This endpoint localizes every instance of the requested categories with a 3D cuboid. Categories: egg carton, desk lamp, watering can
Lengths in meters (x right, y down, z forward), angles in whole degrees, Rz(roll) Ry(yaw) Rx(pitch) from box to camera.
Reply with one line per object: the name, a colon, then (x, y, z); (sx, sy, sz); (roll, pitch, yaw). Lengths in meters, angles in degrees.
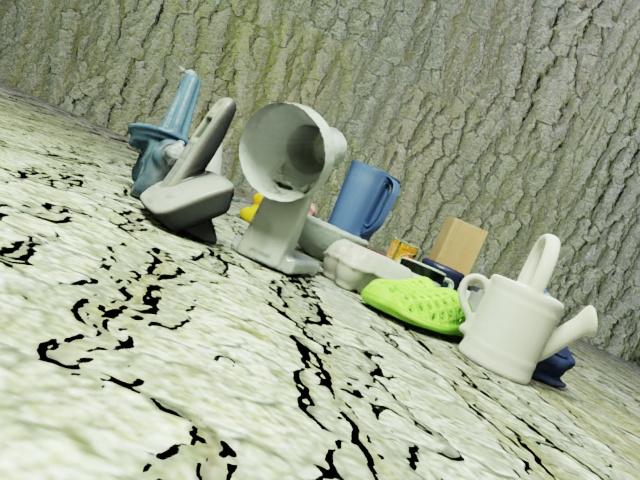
egg carton: (0.079, 0.054, 0.934); (0.151, 0.069, 0.107); (22, 4, -29)
desk lamp: (-0.038, -0.068, 0.778); (0.117, 0.213, 0.204); (25, 4, 16)
watering can: (0.277, 0.086, 0.765); (0.173, 0.194, 0.101); (23, 4, -12)

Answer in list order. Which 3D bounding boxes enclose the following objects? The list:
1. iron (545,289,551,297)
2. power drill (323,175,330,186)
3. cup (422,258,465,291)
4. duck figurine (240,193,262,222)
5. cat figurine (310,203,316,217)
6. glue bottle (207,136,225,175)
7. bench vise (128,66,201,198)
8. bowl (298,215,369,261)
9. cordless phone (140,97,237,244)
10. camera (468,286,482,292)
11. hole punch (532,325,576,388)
iron: (0.398, 0.148, 1.085); (0.118, 0.141, 0.259); (25, 4, 10)
power drill: (-0.046, -0.081, 0.975); (0.076, 0.208, 0.229); (23, 4, -13)
cup: (0.240, 0.098, 1.155); (0.118, 0.095, 0.091); (21, 4, -39)
duck figurine: (-0.134, -0.076, 1.308); (0.078, 0.086, 0.104); (23, 4, -13)
cat figurine: (-0.048, -0.058, 1.352); (0.067, 0.118, 0.127); (24, 4, -8)
glue bottle: (-0.199, -0.133, 0.997); (0.078, 0.173, 0.037); (25, 4, 13)
bench vise: (-0.224, -0.164, 0.909); (0.122, 0.220, 0.206); (21, 5, -44)
bowl: (0.011, 0.004, 1.172); (0.167, 0.075, 0.167); (24, 3, -1)
cordless phone: (-0.151, -0.100, 0.736); (0.094, 0.185, 0.147); (22, 4, -33)
camera: (0.424, 0.155, 1.480); (0.137, 0.101, 0.143); (23, 4, -15)
hole punch: (0.328, 0.159, 0.869); (0.109, 0.091, 0.101); (23, 4, -16)
